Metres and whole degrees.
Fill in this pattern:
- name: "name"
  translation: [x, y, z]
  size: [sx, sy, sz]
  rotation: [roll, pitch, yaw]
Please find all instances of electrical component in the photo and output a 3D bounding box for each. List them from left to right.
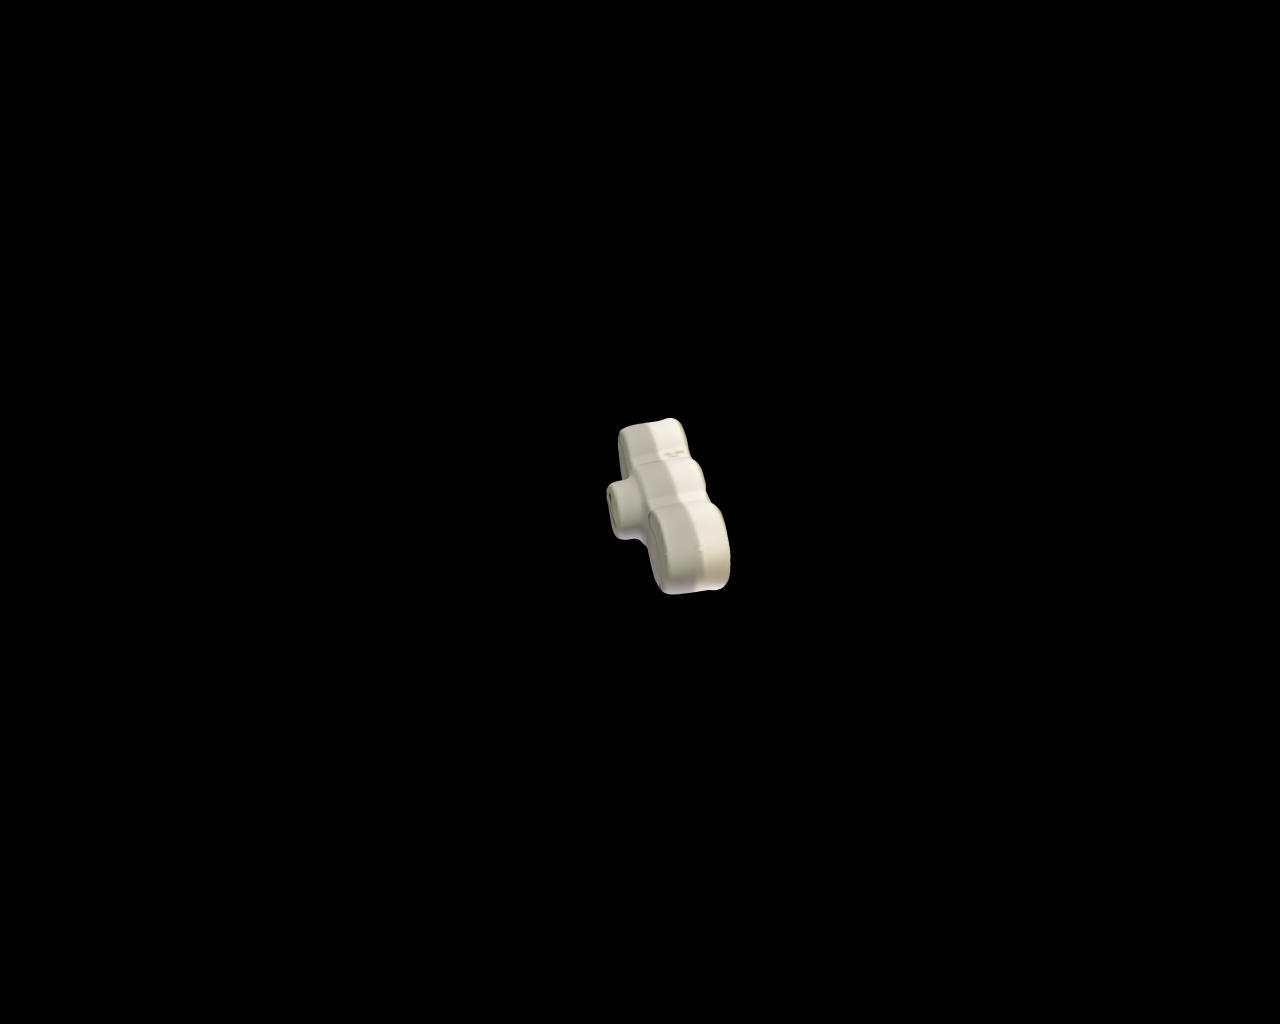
- name: "electrical component"
  translation: [0.001, -0.003, 0.650]
  size: [0.074, 0.052, 0.138]
  rotation: [-8, 40, -10]
